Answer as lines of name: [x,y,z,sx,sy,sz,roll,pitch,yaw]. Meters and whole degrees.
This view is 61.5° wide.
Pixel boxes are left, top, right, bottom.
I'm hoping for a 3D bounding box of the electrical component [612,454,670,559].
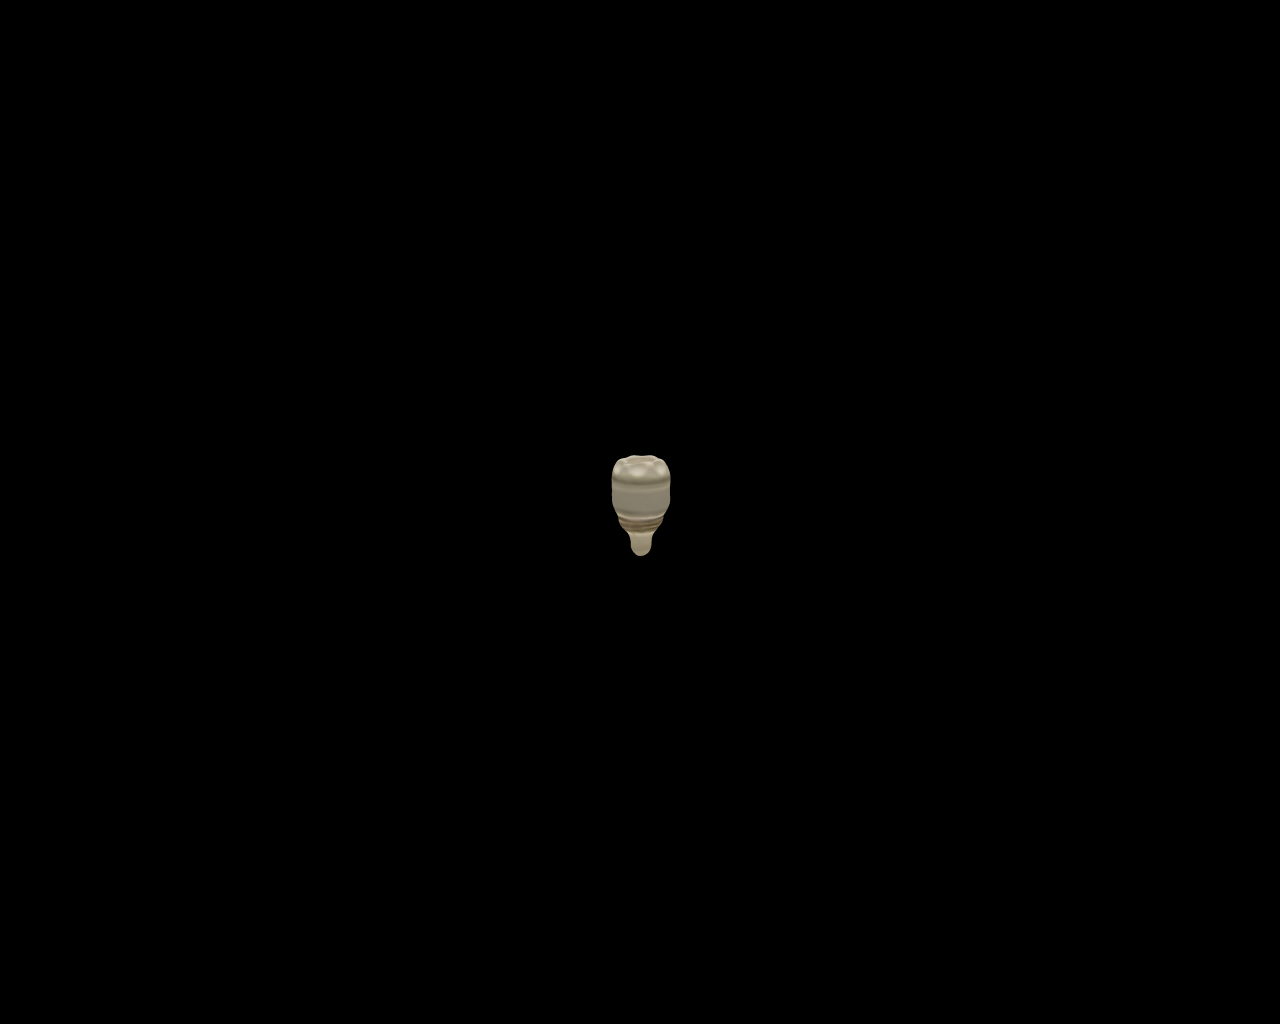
electrical component: [0.001,-0.003,0.650,0.035,0.061,0.035,0,14,0]
